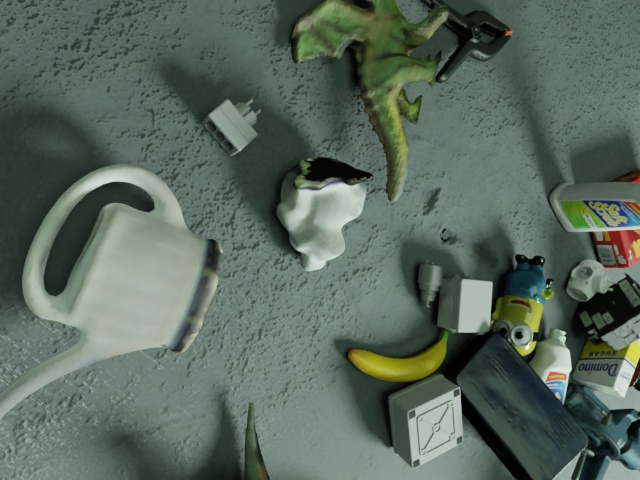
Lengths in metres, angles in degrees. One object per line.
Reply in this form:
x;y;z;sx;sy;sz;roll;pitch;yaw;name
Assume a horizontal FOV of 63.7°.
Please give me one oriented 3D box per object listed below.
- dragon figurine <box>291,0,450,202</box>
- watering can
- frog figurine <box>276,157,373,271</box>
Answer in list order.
0.069;-0.286;0.830;0.242;0.121;0.415;16;77;-6;dragon figurine
-0.250;0.082;0.629;0.223;0.103;0.351;23;77;-23;watering can
0.002;-0.039;0.778;0.138;0.124;0.156;-19;132;-33;frog figurine
